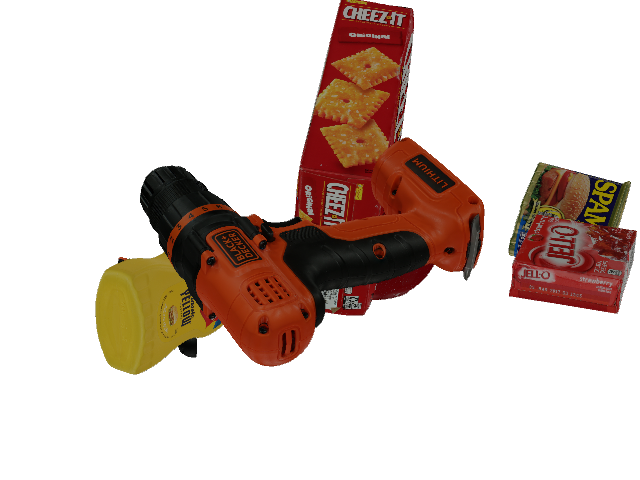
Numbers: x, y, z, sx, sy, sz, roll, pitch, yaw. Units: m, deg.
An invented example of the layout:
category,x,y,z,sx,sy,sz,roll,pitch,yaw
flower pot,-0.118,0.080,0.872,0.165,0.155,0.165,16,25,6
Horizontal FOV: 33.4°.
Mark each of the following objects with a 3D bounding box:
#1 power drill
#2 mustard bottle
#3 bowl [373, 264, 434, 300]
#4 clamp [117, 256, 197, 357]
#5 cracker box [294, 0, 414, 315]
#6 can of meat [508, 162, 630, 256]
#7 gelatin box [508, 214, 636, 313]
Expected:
category,x,y,z,sx,sy,sz,roll,pitch,yaw
power drill,-0.006,-0.009,0.684,0.187,0.057,0.185,-19,44,-23
mustard bottle,-0.120,0.046,0.979,0.058,0.096,0.191,11,22,31
bowl,0.050,0.020,1.098,0.162,0.055,0.162,2,18,-1
clamp,-0.158,0.067,1.180,0.210,0.036,0.164,20,22,27
cracker box,0.029,-0.070,0.883,0.072,0.213,0.164,9,-42,4
can of meat,0.222,-0.018,0.953,0.084,0.057,0.102,16,48,17
gelatin box,0.176,0.014,0.741,0.073,0.030,0.089,10,26,19
